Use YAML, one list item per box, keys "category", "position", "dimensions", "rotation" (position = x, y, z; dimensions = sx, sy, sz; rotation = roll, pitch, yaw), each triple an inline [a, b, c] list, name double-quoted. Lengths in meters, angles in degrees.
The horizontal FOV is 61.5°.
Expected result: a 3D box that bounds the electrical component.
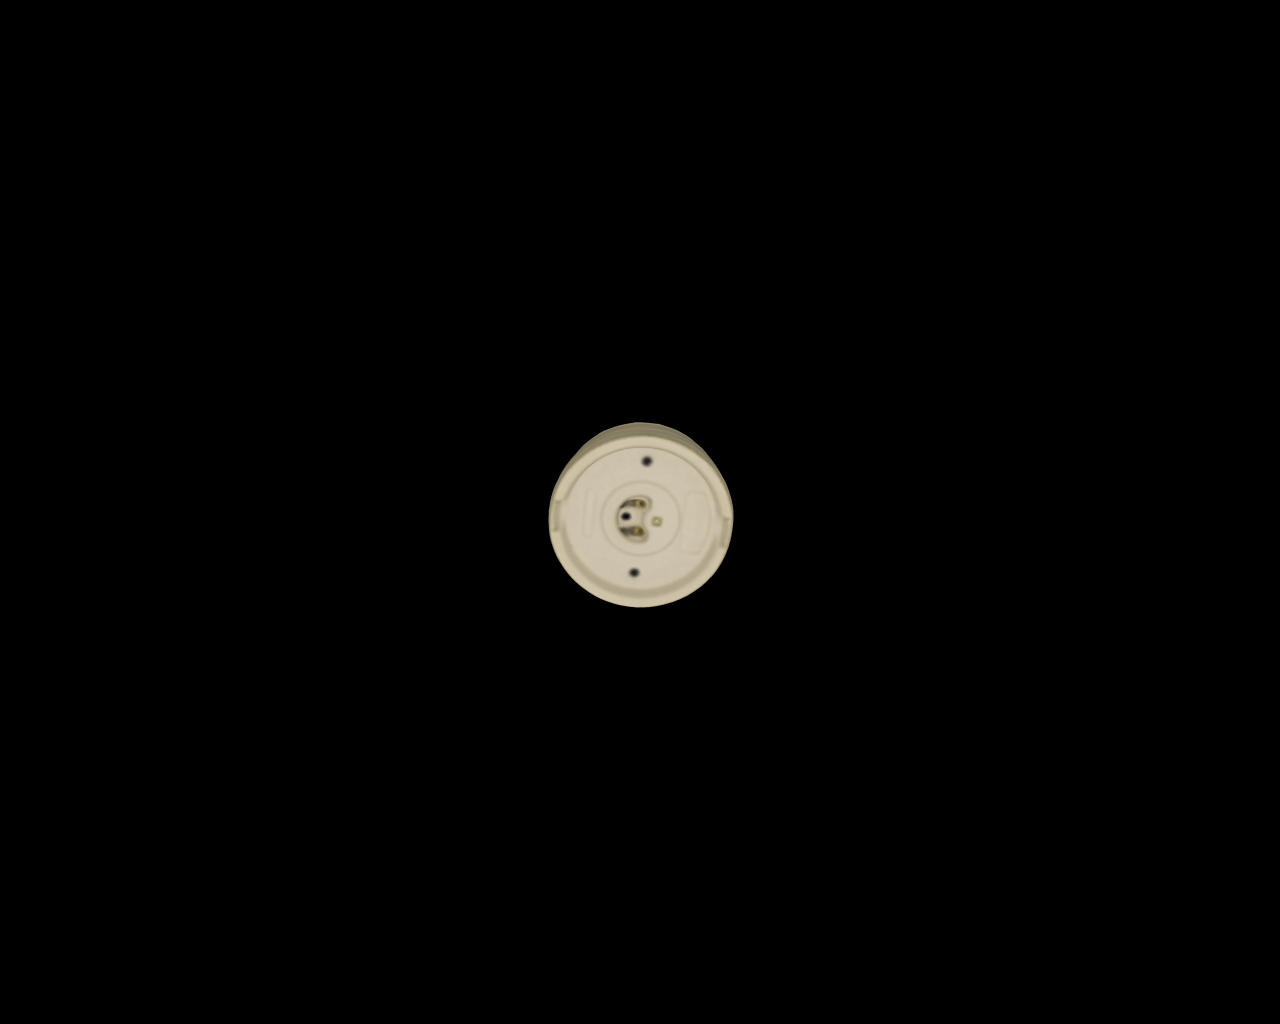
- category: "electrical component"
  position: [0.001, -0.003, 0.650]
  dimensions: [0.108, 0.108, 0.060]
  rotation: [0, 19, 0]
